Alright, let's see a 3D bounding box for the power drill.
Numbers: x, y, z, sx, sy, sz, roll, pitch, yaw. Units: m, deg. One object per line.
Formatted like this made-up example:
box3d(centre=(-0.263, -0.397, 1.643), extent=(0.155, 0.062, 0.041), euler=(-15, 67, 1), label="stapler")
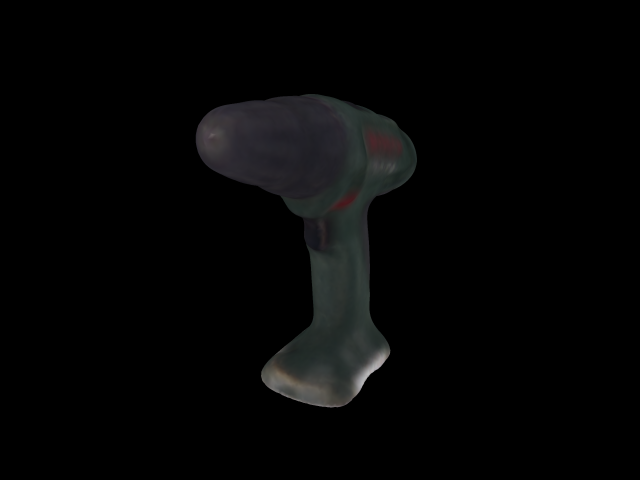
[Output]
box3d(centre=(0.004, 0.001, 0.400), extent=(0.075, 0.208, 0.230), euler=(10, 23, 26), label="power drill")
